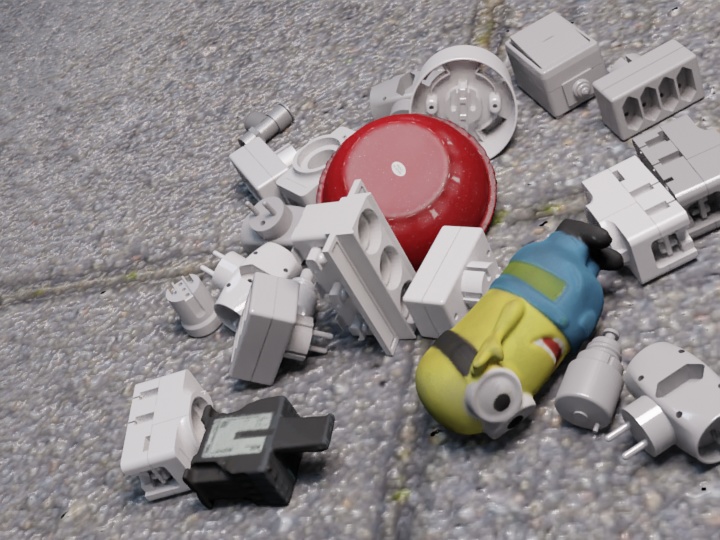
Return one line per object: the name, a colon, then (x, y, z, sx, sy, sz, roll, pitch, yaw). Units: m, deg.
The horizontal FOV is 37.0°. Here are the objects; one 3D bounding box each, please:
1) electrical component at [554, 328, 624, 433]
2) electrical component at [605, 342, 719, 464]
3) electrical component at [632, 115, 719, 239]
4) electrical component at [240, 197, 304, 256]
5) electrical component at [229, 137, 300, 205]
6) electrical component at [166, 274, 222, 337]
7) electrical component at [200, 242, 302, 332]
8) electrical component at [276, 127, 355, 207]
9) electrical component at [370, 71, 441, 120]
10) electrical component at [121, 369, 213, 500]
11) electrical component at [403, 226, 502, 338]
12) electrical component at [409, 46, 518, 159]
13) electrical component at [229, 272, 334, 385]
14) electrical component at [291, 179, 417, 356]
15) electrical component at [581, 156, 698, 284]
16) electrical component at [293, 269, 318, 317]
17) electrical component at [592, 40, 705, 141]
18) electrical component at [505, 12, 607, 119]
electrical component: (0.164, 0.074, 0.747, 0.040, 0.040, 0.078, 4, 49, 34)
electrical component: (0.198, 0.095, 0.701, 0.079, 0.043, 0.077, -32, 39, -5)
electrical component: (0.261, -0.075, 0.845, 0.056, 0.050, 0.089, -24, 39, 6)
electrical component: (-0.076, -0.041, 0.985, 0.077, 0.079, 0.043, 1, 62, 32)
electrical component: (-0.077, -0.101, 1.077, 0.076, 0.047, 0.083, -34, 39, -7)
electrical component: (-0.150, 0.032, 0.975, 0.040, 0.046, 0.040, -17, 40, 15)
electrical component: (-0.105, 0.009, 0.963, 0.079, 0.043, 0.077, 29, 62, 16)
electrical component: (-0.029, -0.091, 1.030, 0.089, 0.055, 0.050, -42, 41, -17)
electrical component: (0.050, -0.157, 1.065, 0.077, 0.043, 0.079, -7, 44, 24)
electrical component: (-0.149, 0.130, 0.863, 0.056, 0.050, 0.089, -17, 40, 14)
electrical component: (0.089, 0.011, 0.854, 0.076, 0.047, 0.083, 5, 50, 34)
electrical component: (0.096, -0.155, 0.996, 0.099, 0.099, 0.064, -14, 35, 17)
electrical component: (-0.061, 0.053, 0.885, 0.076, 0.083, 0.047, 13, 43, -10)
electrical component: (0.000, 0.000, 0.861, 0.063, 0.121, 0.078, -4, 45, 31)
electrical component: (0.212, -0.038, 0.833, 0.056, 0.050, 0.089, -27, 39, 3)
electrical component: (-0.053, 0.024, 0.936, 0.035, 0.035, 0.061, -7, 41, 24)
electrical component: (0.247, -0.168, 0.957, 0.083, 0.047, 0.075, -28, 39, 0)
electrical component: (0.187, -0.193, 1.009, 0.062, 0.061, 0.096, -30, 39, -2)
